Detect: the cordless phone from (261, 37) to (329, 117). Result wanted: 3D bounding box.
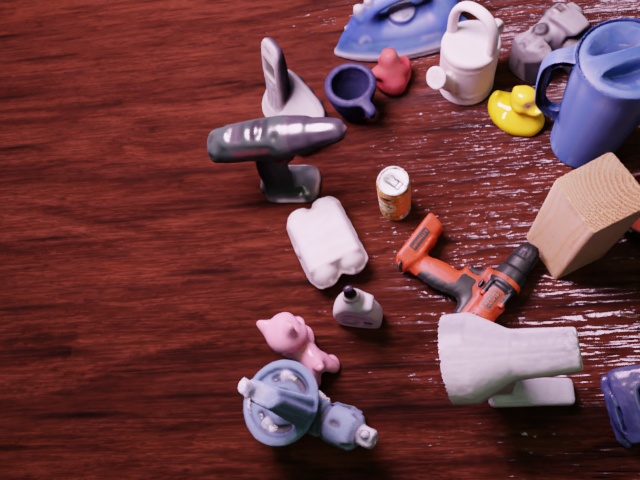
[{"bbox_3d":[-0.053,-0.255,1.004,0.094,0.185,0.147,-39,69,-6],"label":"cordless phone"}]

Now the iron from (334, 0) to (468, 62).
[{"bbox_3d":[0.144,-0.420,1.060,0.258,0.141,0.118,-15,68,3],"label":"iron"}]

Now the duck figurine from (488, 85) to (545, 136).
[{"bbox_3d":[0.343,-0.235,0.990,0.104,0.086,0.077,36,79,19],"label":"duck figurine"}]

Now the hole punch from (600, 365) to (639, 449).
[{"bbox_3d":[0.457,0.229,0.796,0.101,0.091,0.108,-9,68,5],"label":"hole punch"}]

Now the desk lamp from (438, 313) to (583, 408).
[{"bbox_3d":[0.260,0.165,0.783,0.203,0.214,0.118,-4,69,7],"label":"desk lamp"}]

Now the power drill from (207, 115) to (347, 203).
[{"bbox_3d":[-0.059,-0.137,0.948,0.229,0.209,0.075,0,69,9],"label":"power drill"}]

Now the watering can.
[{"bbox_3d":[0.253,-0.319,0.977,0.100,0.194,0.173,19,74,15],"label":"watering can"}]

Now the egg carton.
[{"bbox_3d":[0.009,0.003,0.960,0.107,0.069,0.150,-26,68,-2],"label":"egg carton"}]

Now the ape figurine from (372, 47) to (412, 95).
[{"bbox_3d":[0.130,-0.316,1.050,0.077,0.092,0.076,-5,69,7],"label":"ape figurine"}]

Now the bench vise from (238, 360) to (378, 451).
[{"bbox_3d":[-0.023,0.227,0.800,0.207,0.220,0.121,0,70,9],"label":"bench vise"}]

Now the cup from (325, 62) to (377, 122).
[{"bbox_3d":[0.067,-0.248,1.032,0.092,0.095,0.117,-34,68,-5],"label":"cup"}]

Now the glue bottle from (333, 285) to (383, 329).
[{"bbox_3d":[0.053,0.097,0.862,0.078,0.173,0.037,7,71,11],"label":"glue bottle"}]

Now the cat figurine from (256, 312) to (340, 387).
[{"bbox_3d":[-0.035,0.161,0.881,0.067,0.118,0.127,-43,69,-8],"label":"cat figurine"}]

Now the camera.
[{"bbox_3d":[0.431,-0.337,1.007,0.143,0.101,0.136,-37,69,-6],"label":"camera"}]
